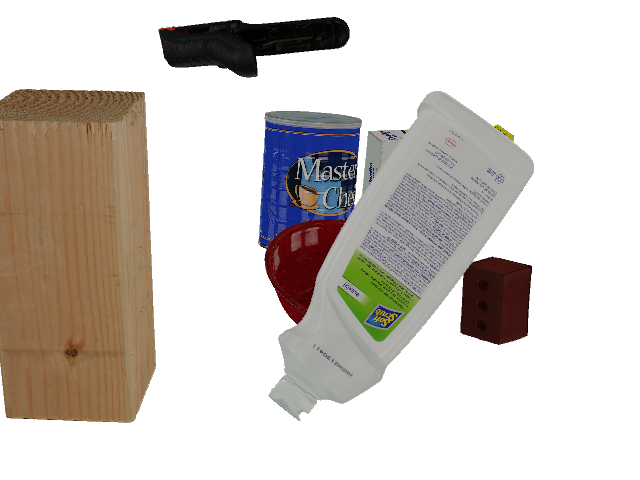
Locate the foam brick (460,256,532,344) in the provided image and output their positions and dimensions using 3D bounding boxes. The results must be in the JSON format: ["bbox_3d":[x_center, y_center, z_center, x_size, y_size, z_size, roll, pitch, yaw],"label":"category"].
[{"bbox_3d":[0.181,0.062,1.104,0.051,0.078,0.053,-14,20,-43],"label":"foam brick"}]

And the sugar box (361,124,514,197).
[{"bbox_3d":[0.141,-0.086,1.280,0.176,0.093,0.048,-6,26,-21],"label":"sugar box"}]

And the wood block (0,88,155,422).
[{"bbox_3d":[-0.165,0.009,0.717,0.091,0.206,0.090,2,20,1],"label":"wood block"}]

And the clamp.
[{"bbox_3d":[-0.063,-0.162,0.873,0.120,0.039,0.172,-16,23,-37],"label":"clamp"}]

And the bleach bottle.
[{"bbox_3d":[0.045,0.018,0.777,0.102,0.250,0.068,38,-9,7],"label":"bleach bottle"}]

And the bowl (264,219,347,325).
[{"bbox_3d":[0.024,0.048,0.975,0.162,0.055,0.162,9,34,-7],"label":"bowl"}]

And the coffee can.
[{"bbox_3d":[-0.012,-0.063,1.138,0.103,0.140,0.103,4,12,-1],"label":"coffee can"}]
